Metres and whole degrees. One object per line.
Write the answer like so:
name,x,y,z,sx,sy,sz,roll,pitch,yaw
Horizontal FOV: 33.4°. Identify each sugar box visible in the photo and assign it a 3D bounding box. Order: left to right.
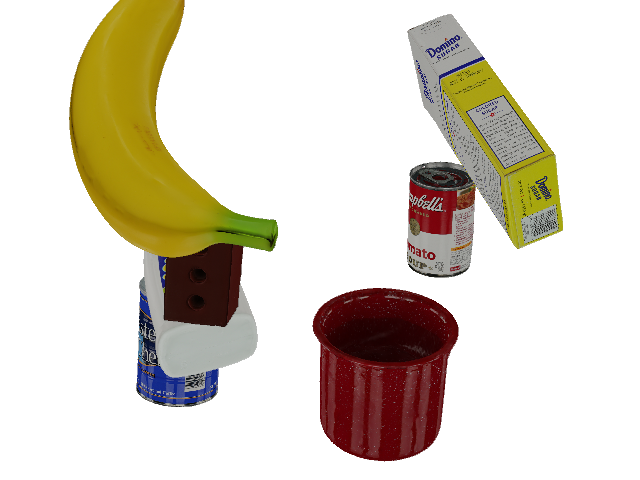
sugar box,0.126,-0.087,0.821,0.048,0.176,0.093,-22,-38,-1

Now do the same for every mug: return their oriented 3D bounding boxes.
mug,0.049,0.085,0.707,0.093,0.081,0.117,23,35,35

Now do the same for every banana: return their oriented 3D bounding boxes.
banana,-0.076,-0.055,0.470,0.069,0.037,0.198,-6,46,-18

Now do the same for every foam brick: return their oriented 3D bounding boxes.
foam brick,-0.092,0.022,0.851,0.053,0.078,0.051,6,14,6

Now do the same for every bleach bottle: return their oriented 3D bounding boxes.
bleach bottle,-0.145,0.032,1.111,0.102,0.068,0.251,-13,38,-14

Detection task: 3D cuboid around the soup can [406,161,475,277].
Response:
soup can,0.124,-0.022,1.098,0.068,0.102,0.068,0,27,0

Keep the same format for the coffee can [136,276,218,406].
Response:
coffee can,-0.172,0.118,1.307,0.103,0.140,0.103,5,18,-2
